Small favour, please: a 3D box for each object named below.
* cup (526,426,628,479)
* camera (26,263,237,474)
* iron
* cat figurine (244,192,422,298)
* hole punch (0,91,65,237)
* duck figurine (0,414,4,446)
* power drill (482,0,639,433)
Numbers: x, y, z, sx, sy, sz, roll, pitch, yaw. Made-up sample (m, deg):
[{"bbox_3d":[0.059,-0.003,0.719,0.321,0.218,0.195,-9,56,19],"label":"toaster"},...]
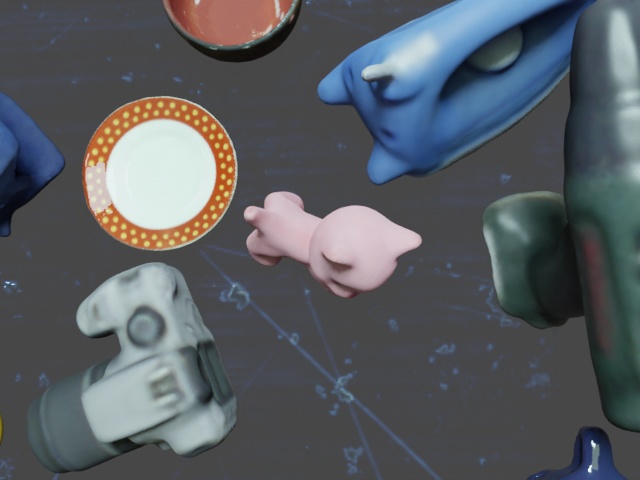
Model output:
[{"bbox_3d":[0.177,0.185,0.404,0.091,0.095,0.118,3,84,3],"label":"cup"},{"bbox_3d":[-0.148,0.104,0.422,0.137,0.101,0.143,-24,83,0],"label":"camera"},{"bbox_3d":[0.128,-0.151,0.419,0.258,0.141,0.118,-31,83,-1],"label":"iron"},{"bbox_3d":[0.004,0.001,0.419,0.127,0.118,0.067,20,85,4],"label":"cat figurine"},{"bbox_3d":[-0.279,-0.068,0.451,0.101,0.091,0.108,-45,84,-3],"label":"hole punch"},{"bbox_3d":[-0.300,0.164,0.429,0.077,0.086,0.104,39,87,6],"label":"duck figurine"},{"bbox_3d":[0.169,-0.004,0.368,0.075,0.208,0.230,-11,83,1],"label":"power drill"}]
